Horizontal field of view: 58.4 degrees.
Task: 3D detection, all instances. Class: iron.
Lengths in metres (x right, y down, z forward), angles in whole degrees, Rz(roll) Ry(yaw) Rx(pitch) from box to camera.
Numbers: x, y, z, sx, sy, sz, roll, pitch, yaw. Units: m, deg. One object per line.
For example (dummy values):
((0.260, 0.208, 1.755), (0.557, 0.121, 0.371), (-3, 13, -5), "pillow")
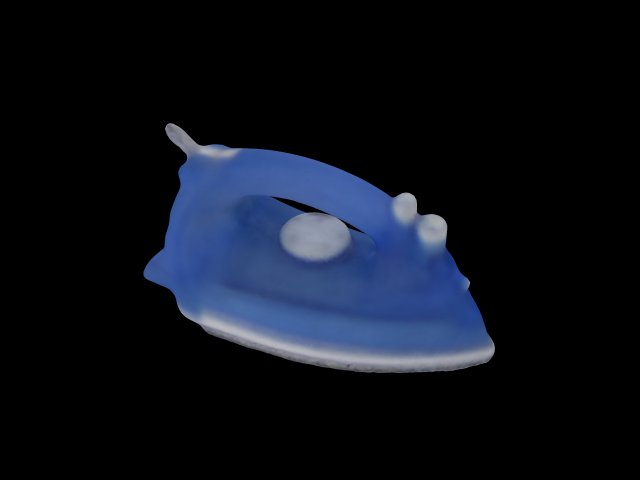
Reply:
((0.004, 0.001, 0.400), (0.257, 0.141, 0.119), (14, 43, 15), "iron")
